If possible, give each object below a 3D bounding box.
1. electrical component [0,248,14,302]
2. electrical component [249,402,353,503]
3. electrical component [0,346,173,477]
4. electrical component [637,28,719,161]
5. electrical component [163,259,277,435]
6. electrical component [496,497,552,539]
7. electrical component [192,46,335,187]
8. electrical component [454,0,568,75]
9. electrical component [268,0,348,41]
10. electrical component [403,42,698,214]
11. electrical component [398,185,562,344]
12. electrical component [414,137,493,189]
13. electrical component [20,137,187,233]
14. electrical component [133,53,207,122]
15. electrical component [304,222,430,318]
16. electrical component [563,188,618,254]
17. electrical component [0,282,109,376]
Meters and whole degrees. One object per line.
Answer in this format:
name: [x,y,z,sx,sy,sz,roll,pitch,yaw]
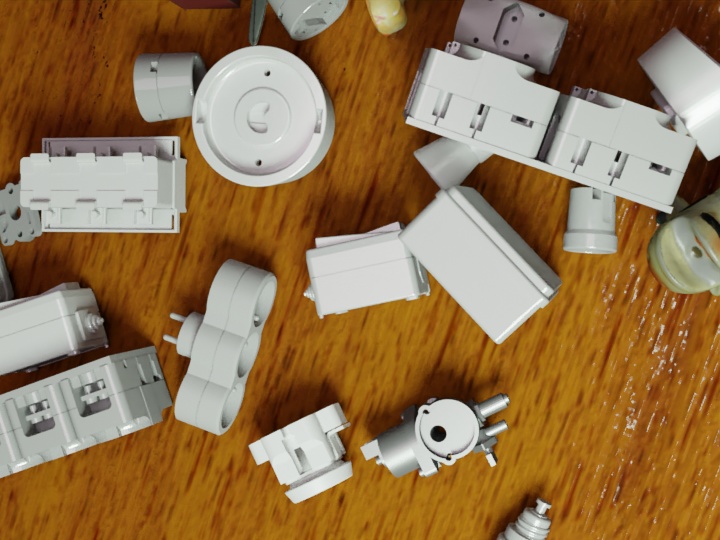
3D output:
electrical component: [-0.354,-0.012,0.920,0.078,0.057,0.113,-18,87,12]
electrical component: [-0.041,0.148,0.855,0.078,0.058,0.057,-27,83,11]
electrical component: [-0.241,0.118,0.881,0.150,0.089,0.061,-20,87,12]
electrical component: [0.246,-0.128,0.766,0.064,0.099,0.099,-35,84,17]
electrical component: [-0.124,0.057,0.873,0.074,0.052,0.138,19,94,12]
electrical component: [0.125,0.212,0.827,0.040,0.040,0.078,26,96,11]
electrical component: [-0.072,-0.118,0.854,0.108,0.060,0.108,0,91,12]
electrical component: [0.109,-0.164,0.821,0.077,0.043,0.079,21,96,11]
electrical component: [-0.045,-0.217,0.849,0.055,0.055,0.047,-37,80,11]
electrical component: [0.129,-0.105,0.754,0.186,0.105,0.060,18,101,-3]
electrical component: [0.091,-0.006,0.796,0.056,0.109,0.108,-44,82,12]
electrical component: [0.080,-0.093,0.831,0.065,0.044,0.044,-38,83,6]
electrical component: [-0.211,-0.071,0.884,0.121,0.063,0.078,1,91,12]
electrical component: [-0.152,-0.150,0.875,0.047,0.055,0.055,-3,90,9]
electrical component: [0.000,0.000,0.839,0.096,0.062,0.061,-12,89,12]
electrical component: [0.175,-0.037,0.812,0.040,0.040,0.046,3,87,12]
electrical component: [-0.259,0.047,0.898,0.096,0.062,0.061,-18,87,12]
